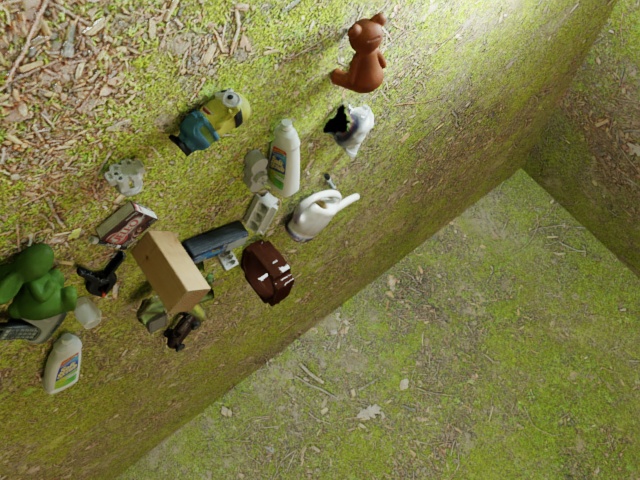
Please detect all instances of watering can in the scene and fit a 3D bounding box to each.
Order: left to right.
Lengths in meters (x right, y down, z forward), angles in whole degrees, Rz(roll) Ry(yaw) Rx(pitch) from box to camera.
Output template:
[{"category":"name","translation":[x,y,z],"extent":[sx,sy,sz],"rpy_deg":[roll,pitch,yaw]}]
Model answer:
[{"category":"watering can","translation":[0.006,-0.093,1.844],"extent":[0.221,0.105,0.349],"rpy_deg":[-48,159,26]}]

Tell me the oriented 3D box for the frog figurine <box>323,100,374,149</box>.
[{"category":"frog figurine","translation":[0.110,-0.329,1.501],"extent":[0.159,0.124,0.135],"rpy_deg":[3,116,-46]}]

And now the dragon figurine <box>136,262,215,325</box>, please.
[{"category":"dragon figurine","translation":[-0.454,0.185,1.599],"extent":[0.245,0.124,0.400],"rpy_deg":[-20,142,-31]}]
